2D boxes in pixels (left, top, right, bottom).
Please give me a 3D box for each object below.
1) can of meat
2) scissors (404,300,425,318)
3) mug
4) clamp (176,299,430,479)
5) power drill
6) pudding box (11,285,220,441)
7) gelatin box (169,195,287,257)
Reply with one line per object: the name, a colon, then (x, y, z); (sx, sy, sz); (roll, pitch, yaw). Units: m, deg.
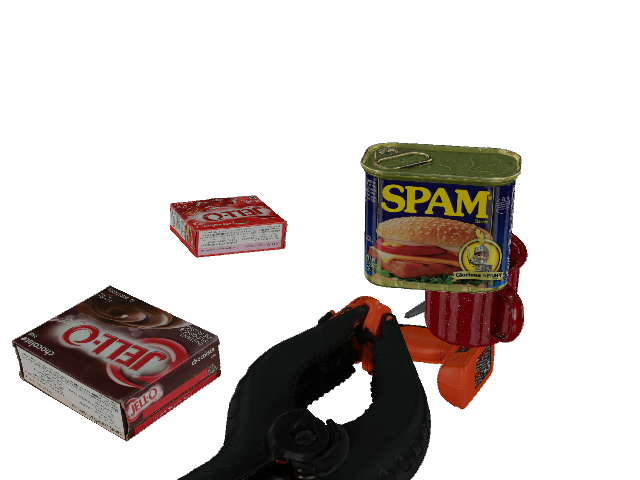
can of meat: (0.078, -0.014, 0.703); (0.102, 0.084, 0.057); (4, 24, 10)
scissors: (0.150, 0.048, 1.282); (0.201, 0.016, 0.096); (-9, 39, -37)
mug: (0.141, 0.047, 0.947); (0.093, 0.081, 0.117); (-18, 35, -25)
clamp: (0.001, 0.091, 0.394); (0.120, 0.039, 0.171); (26, 50, 19)
power drill: (0.074, 0.119, 1.110); (0.188, 0.057, 0.184); (11, 26, 26)
pudding box: (-0.138, 0.080, 0.726); (0.114, 0.039, 0.089); (18, 34, 34)
gelatin box: (-0.085, -0.014, 0.974); (0.089, 0.030, 0.073); (-7, 24, -24)
